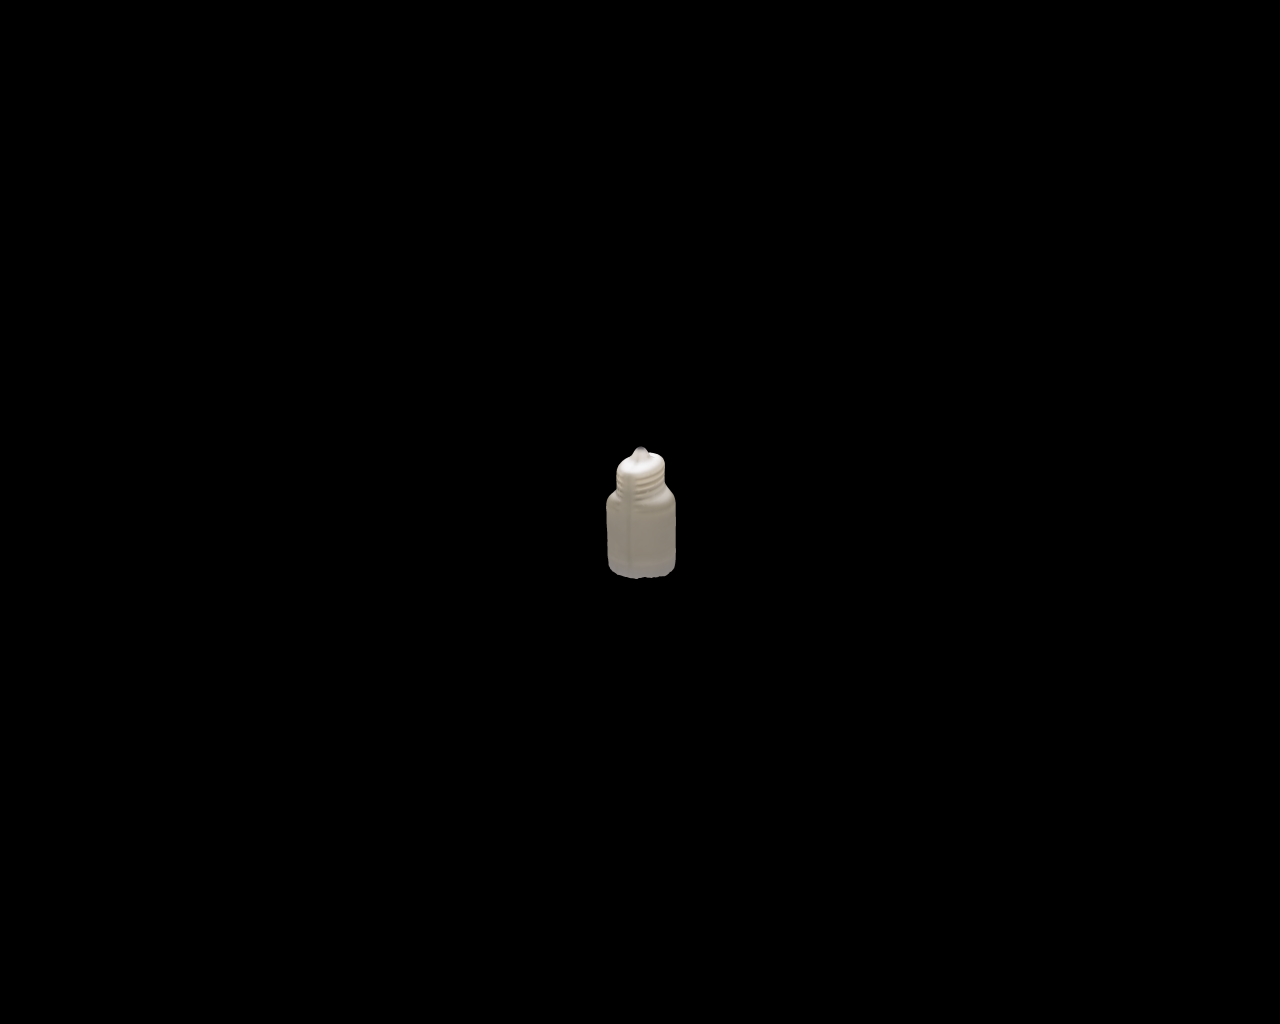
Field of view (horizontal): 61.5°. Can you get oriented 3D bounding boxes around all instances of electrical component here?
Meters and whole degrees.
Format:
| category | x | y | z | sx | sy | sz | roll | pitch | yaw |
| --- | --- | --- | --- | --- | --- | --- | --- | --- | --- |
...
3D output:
| category | x | y | z | sx | sy | sz | roll | pitch | yaw |
| --- | --- | --- | --- | --- | --- | --- | --- | --- | --- |
| electrical component | 0.001 | -0.003 | 0.650 | 0.043 | 0.080 | 0.043 | 0 | 22 | 0 |
